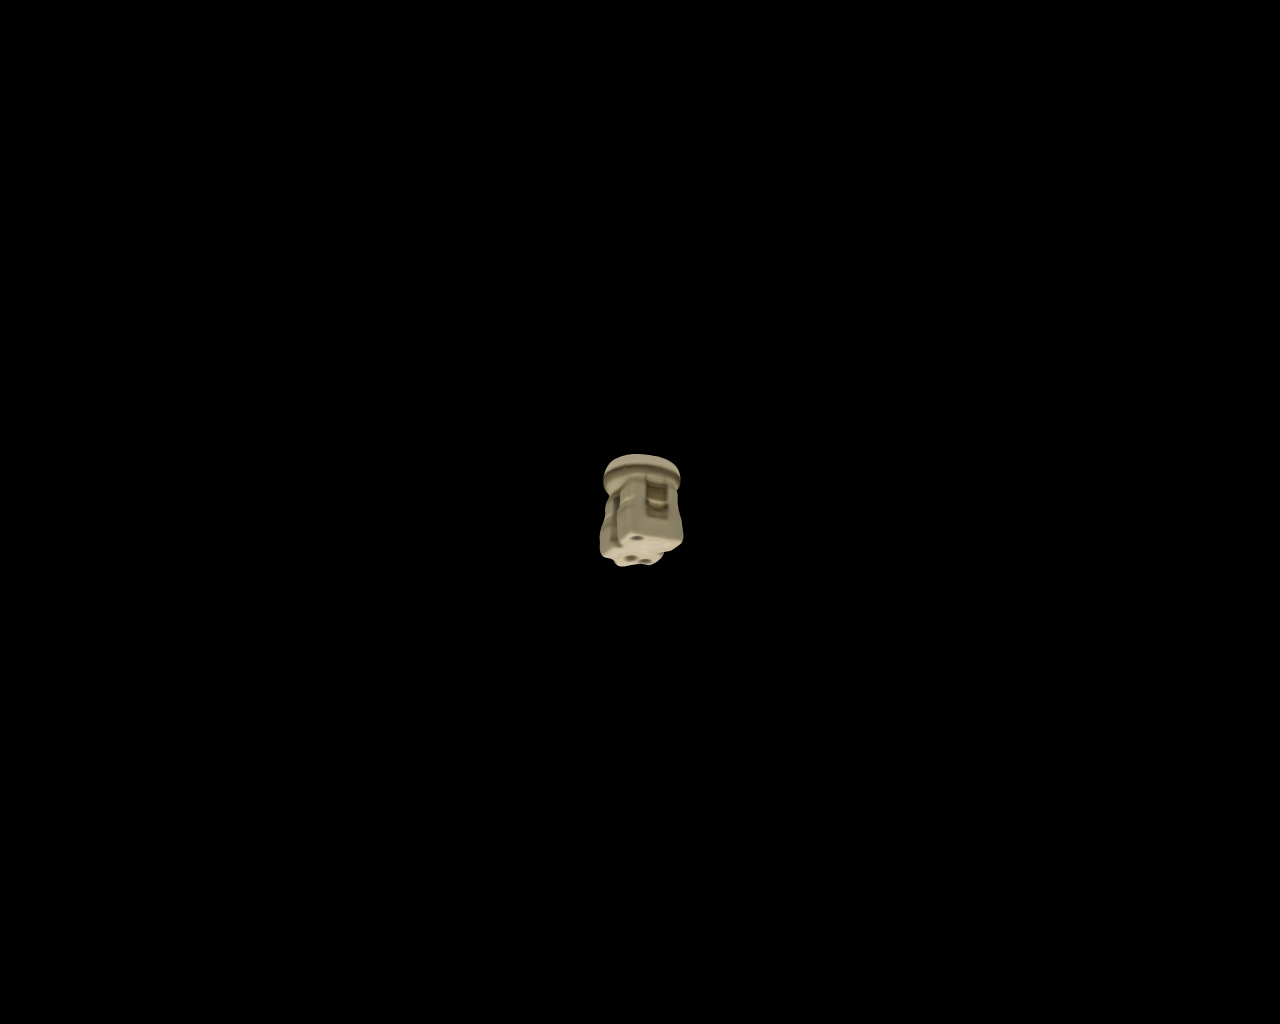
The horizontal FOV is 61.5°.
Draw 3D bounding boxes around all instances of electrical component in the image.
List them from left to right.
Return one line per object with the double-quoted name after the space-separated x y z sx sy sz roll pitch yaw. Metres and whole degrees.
0.001 -0.003 0.650 0.048 0.055 0.066 12 -27 -25 "electrical component"
